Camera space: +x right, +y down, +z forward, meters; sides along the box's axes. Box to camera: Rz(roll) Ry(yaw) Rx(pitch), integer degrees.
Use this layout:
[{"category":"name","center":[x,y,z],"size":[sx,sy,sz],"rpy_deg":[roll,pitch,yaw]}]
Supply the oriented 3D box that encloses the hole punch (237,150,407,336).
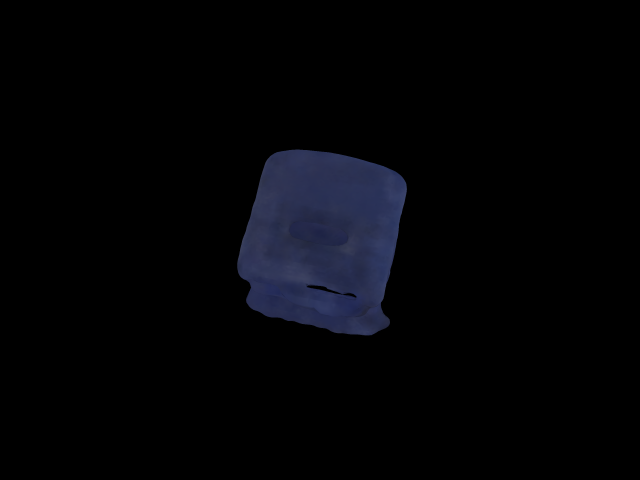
[{"category":"hole punch","center":[0.004,0.001,0.400],"size":[0.108,0.091,0.101],"rpy_deg":[11,51,9]}]
